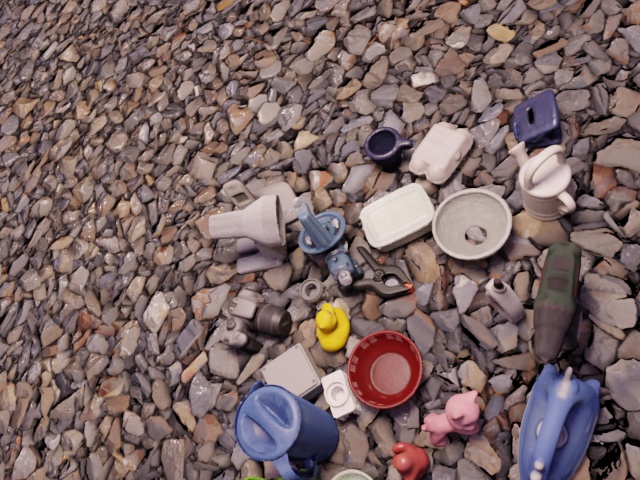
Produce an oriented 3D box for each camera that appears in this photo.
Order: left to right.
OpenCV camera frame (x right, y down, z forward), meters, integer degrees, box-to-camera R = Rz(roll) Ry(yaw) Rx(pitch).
[{"bbox_3d":[-0.146,0.192,1.327,0.136,0.101,0.143,11,71,28],"label":"camera"}]

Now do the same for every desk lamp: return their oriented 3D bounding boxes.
[{"bbox_3d":[-0.153,-0.012,1.359,0.203,0.214,0.118,-14,61,18],"label":"desk lamp"}]

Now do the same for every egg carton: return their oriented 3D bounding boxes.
[{"bbox_3d":[0.284,-0.203,1.339,0.107,0.070,0.150,30,81,32],"label":"egg carton"}]

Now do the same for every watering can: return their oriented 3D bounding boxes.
[{"bbox_3d":[0.447,-0.127,1.155,0.172,0.195,0.101,31,82,32],"label":"watering can"}]

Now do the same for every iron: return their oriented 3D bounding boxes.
[{"bbox_3d":[0.398,0.341,0.987,0.118,0.142,0.258,16,74,29],"label":"iron"}]

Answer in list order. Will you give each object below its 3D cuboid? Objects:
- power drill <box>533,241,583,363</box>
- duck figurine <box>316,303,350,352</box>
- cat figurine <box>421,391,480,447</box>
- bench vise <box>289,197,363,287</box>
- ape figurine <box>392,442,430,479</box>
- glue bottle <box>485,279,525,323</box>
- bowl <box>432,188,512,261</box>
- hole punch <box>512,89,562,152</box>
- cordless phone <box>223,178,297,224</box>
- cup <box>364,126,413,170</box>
[{"bbox_3d":[0.429,0.129,1.033,0.075,0.209,0.230,6,69,27],"label":"power drill"},{"bbox_3d":[0.019,0.190,1.262,0.077,0.086,0.104,-5,64,22],"label":"duck figurine"},{"bbox_3d":[0.248,0.333,1.072,0.127,0.118,0.067,-27,58,11],"label":"cat figurine"},{"bbox_3d":[0.020,-0.004,1.274,0.121,0.220,0.206,-46,57,-2],"label":"bench vise"},{"bbox_3d":[0.164,0.421,1.084,0.076,0.092,0.078,-10,63,20],"label":"ape figurine"},{"bbox_3d":[0.349,0.106,1.101,0.037,0.174,0.078,-47,57,-2],"label":"glue bottle"},{"bbox_3d":[0.330,-0.023,1.230,0.167,0.075,0.167,-10,63,20],"label":"bowl"},{"bbox_3d":[0.478,-0.264,1.268,0.101,0.091,0.108,-9,63,20],"label":"hole punch"},{"bbox_3d":[-0.143,-0.104,1.415,0.147,0.186,0.094,-24,59,13],"label":"cordless phone"},{"bbox_3d":[0.174,-0.213,1.378,0.117,0.095,0.092,0,66,24],"label":"cup"}]
